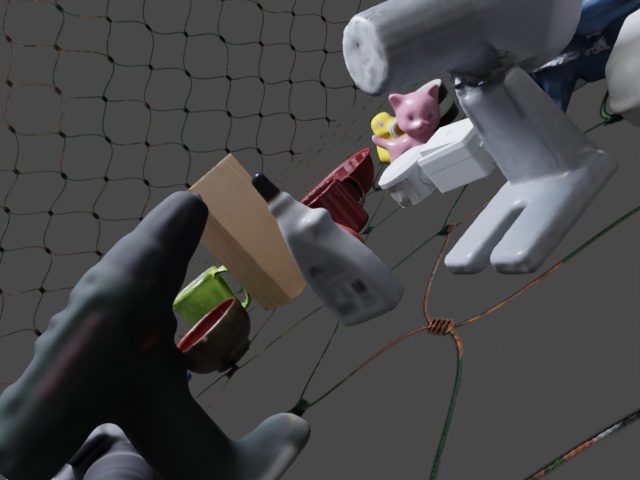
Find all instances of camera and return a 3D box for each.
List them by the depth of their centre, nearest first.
[{"bbox_3d":[-0.208,0.236,0.546,0.143,0.101,0.136,-44,12,-8],"label":"camera"}]

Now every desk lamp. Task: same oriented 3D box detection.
[{"bbox_3d":[0.129,-0.116,0.441,0.203,0.214,0.117,-46,13,-21],"label":"desk lamp"}]

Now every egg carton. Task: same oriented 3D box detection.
[{"bbox_3d":[0.277,-0.145,0.424,0.107,0.069,0.150,-28,18,48],"label":"egg carton"}]

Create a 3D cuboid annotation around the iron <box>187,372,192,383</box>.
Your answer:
[{"bbox_3d":[-0.289,0.233,0.718,0.259,0.141,0.118,-46,13,-19],"label":"iron"}]

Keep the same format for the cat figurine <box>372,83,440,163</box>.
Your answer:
[{"bbox_3d":[0.134,-0.164,0.840,0.127,0.118,0.067,-33,15,37],"label":"cat figurine"}]

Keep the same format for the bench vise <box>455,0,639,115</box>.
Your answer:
[{"bbox_3d":[0.208,-0.222,0.557,0.207,0.220,0.121,-38,13,19],"label":"bench vise"}]

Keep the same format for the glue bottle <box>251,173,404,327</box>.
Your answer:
[{"bbox_3d":[-0.002,0.004,0.533,0.078,0.173,0.037,-30,17,45],"label":"glue bottle"}]

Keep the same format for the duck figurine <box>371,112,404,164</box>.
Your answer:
[{"bbox_3d":[0.127,-0.191,1.042,0.077,0.086,0.104,-46,12,-18],"label":"duck figurine"}]

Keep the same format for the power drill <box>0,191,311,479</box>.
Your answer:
[{"bbox_3d":[-0.110,0.106,0.432,0.230,0.208,0.075,-47,13,-25],"label":"power drill"}]

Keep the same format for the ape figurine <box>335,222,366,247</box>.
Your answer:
[{"bbox_3d":[0.007,0.003,0.715,0.076,0.092,0.078,-35,14,30],"label":"ape figurine"}]
